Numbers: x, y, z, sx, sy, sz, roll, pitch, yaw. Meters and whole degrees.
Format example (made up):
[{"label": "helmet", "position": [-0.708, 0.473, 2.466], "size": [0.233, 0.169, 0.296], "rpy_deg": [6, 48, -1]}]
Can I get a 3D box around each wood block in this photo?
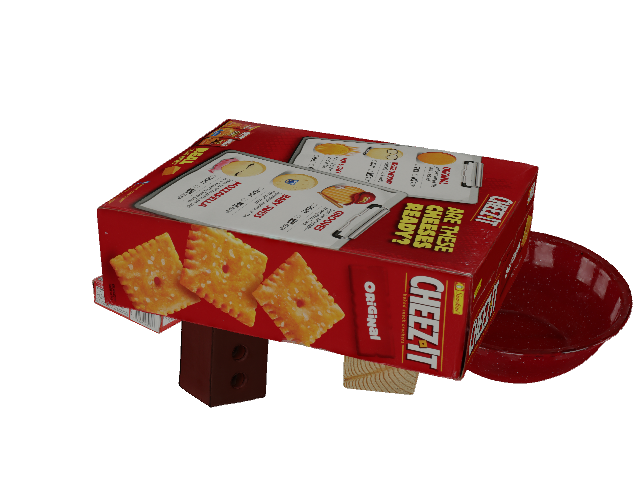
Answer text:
[{"label": "wood block", "position": [0.092, 0.112, 1.388], "size": [0.091, 0.090, 0.206], "rpy_deg": [4, 19, 10]}]

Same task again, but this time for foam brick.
[{"label": "foam brick", "position": [-0.075, 0.081, 0.824], "size": [0.052, 0.078, 0.051], "rpy_deg": [-5, 14, -34]}]

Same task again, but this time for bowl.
[{"label": "bowl", "position": [0.139, 0.054, 0.774], "size": [0.162, 0.055, 0.162], "rpy_deg": [0, 31, 0]}]

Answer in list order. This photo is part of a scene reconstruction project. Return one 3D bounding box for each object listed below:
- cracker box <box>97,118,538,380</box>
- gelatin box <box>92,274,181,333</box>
[{"label": "cracker box", "position": [0.004, -0.003, 0.628], "size": [0.214, 0.072, 0.164], "rpy_deg": [11, 27, 19]}, {"label": "gelatin box", "position": [-0.163, 0.050, 1.029], "size": [0.089, 0.030, 0.073], "rpy_deg": [21, 30, 29]}]
